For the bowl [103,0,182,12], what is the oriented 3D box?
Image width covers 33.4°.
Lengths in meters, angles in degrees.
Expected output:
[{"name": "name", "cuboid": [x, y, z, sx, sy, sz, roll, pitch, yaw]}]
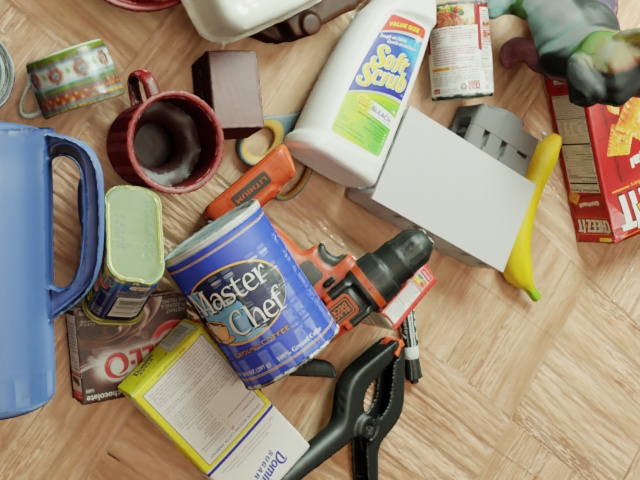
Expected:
[{"name": "bowl", "cuboid": [-0.174, -0.286, 0.975, 0.161, 0.055, 0.162, -1, 93, -29]}]

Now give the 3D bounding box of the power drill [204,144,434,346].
[{"name": "power drill", "cuboid": [-0.007, 0.001, 1.037, 0.184, 0.057, 0.187, -39, 95, -2]}]

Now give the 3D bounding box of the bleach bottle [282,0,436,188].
[{"name": "bleach bottle", "cuboid": [0.053, -0.185, 1.085, 0.102, 0.068, 0.251, 29, 76, -31]}]

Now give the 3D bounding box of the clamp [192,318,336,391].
[{"name": "clamp", "cuboid": [-0.069, 0.143, 1.062, 0.171, 0.039, 0.120, 34, 69, -27]}]

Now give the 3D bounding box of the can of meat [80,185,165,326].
[{"name": "can of meat", "cuboid": [-0.175, 0.013, 0.948, 0.057, 0.084, 0.102, 5, 60, -24]}]

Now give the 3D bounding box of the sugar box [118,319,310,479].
[{"name": "sugar box", "cuboid": [-0.097, 0.168, 1.005, 0.093, 0.048, 0.176, -46, 118, -17]}]

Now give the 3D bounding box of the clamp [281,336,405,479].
[{"name": "clamp", "cuboid": [0.032, 0.196, 1.111, 0.164, 0.036, 0.210, 28, 77, -41]}]

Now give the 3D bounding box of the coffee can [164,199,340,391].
[{"name": "coffee can", "cuboid": [-0.062, 0.049, 0.959, 0.102, 0.103, 0.140, -36, 99, -23]}]

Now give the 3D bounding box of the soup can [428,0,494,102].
[{"name": "soup can", "cuboid": [0.150, -0.203, 1.150, 0.068, 0.069, 0.102, -8, 96, -28]}]

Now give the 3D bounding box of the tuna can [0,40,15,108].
[{"name": "tuna can", "cuboid": [-0.307, -0.143, 0.916, 0.086, 0.034, 0.086, 1, 87, -28]}]

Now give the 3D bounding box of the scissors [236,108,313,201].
[{"name": "scissors", "cuboid": [-0.021, -0.139, 1.089, 0.096, 0.016, 0.201, 24, 80, -28]}]

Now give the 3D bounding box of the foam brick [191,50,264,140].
[{"name": "foam brick", "cuboid": [-0.089, -0.139, 1.022, 0.051, 0.053, 0.078, -4, 85, -23]}]

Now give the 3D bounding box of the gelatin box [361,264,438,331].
[{"name": "gelatin box", "cuboid": [0.067, 0.053, 1.104, 0.073, 0.089, 0.030, -47, 115, -20]}]

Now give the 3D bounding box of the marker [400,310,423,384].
[{"name": "marker", "cuboid": [0.096, 0.097, 1.162, 0.020, 0.020, 0.121, -11, 98, -28]}]

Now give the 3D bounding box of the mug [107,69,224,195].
[{"name": "mug", "cuboid": [-0.151, -0.099, 0.981, 0.093, 0.082, 0.117, -27, 105, -25]}]

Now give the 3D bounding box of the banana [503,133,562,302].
[{"name": "banana", "cuboid": [0.238, -0.031, 1.228, 0.069, 0.037, 0.198, 11, 89, -48]}]

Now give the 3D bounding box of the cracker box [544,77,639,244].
[{"name": "cracker box", "cuboid": [0.368, -0.120, 1.272, 0.164, 0.072, 0.214, -20, 102, -26]}]

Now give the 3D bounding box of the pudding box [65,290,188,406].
[{"name": "pudding box", "cuboid": [-0.178, 0.099, 0.999, 0.113, 0.039, 0.090, -8, 97, -28]}]

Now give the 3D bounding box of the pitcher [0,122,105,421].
[{"name": "pitcher", "cuboid": [-0.272, 0.022, 0.891, 0.144, 0.149, 0.243, -10, 101, -45]}]
